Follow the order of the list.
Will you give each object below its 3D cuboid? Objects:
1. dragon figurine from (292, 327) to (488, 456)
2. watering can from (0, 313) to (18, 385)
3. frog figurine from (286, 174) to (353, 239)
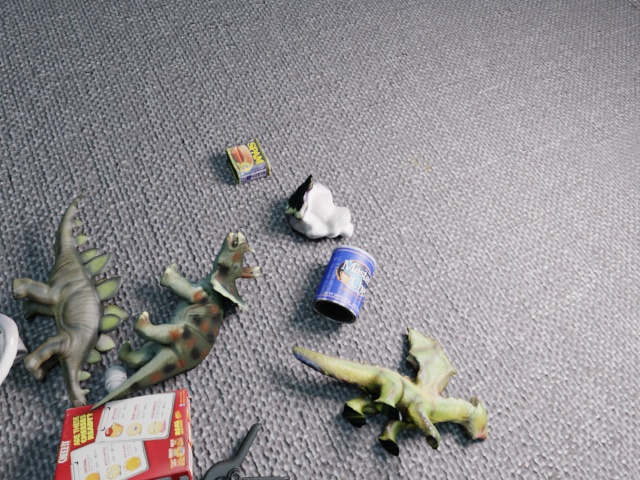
[{"bbox_3d":[0.165,0.280,1.052,0.413,0.119,0.247,38,45,12],"label":"dragon figurine"},{"bbox_3d":[-0.699,0.259,0.918,0.226,0.102,0.350,36,78,23],"label":"watering can"},{"bbox_3d":[0.004,-0.062,1.231,0.158,0.121,0.141,32,43,-31],"label":"frog figurine"}]
